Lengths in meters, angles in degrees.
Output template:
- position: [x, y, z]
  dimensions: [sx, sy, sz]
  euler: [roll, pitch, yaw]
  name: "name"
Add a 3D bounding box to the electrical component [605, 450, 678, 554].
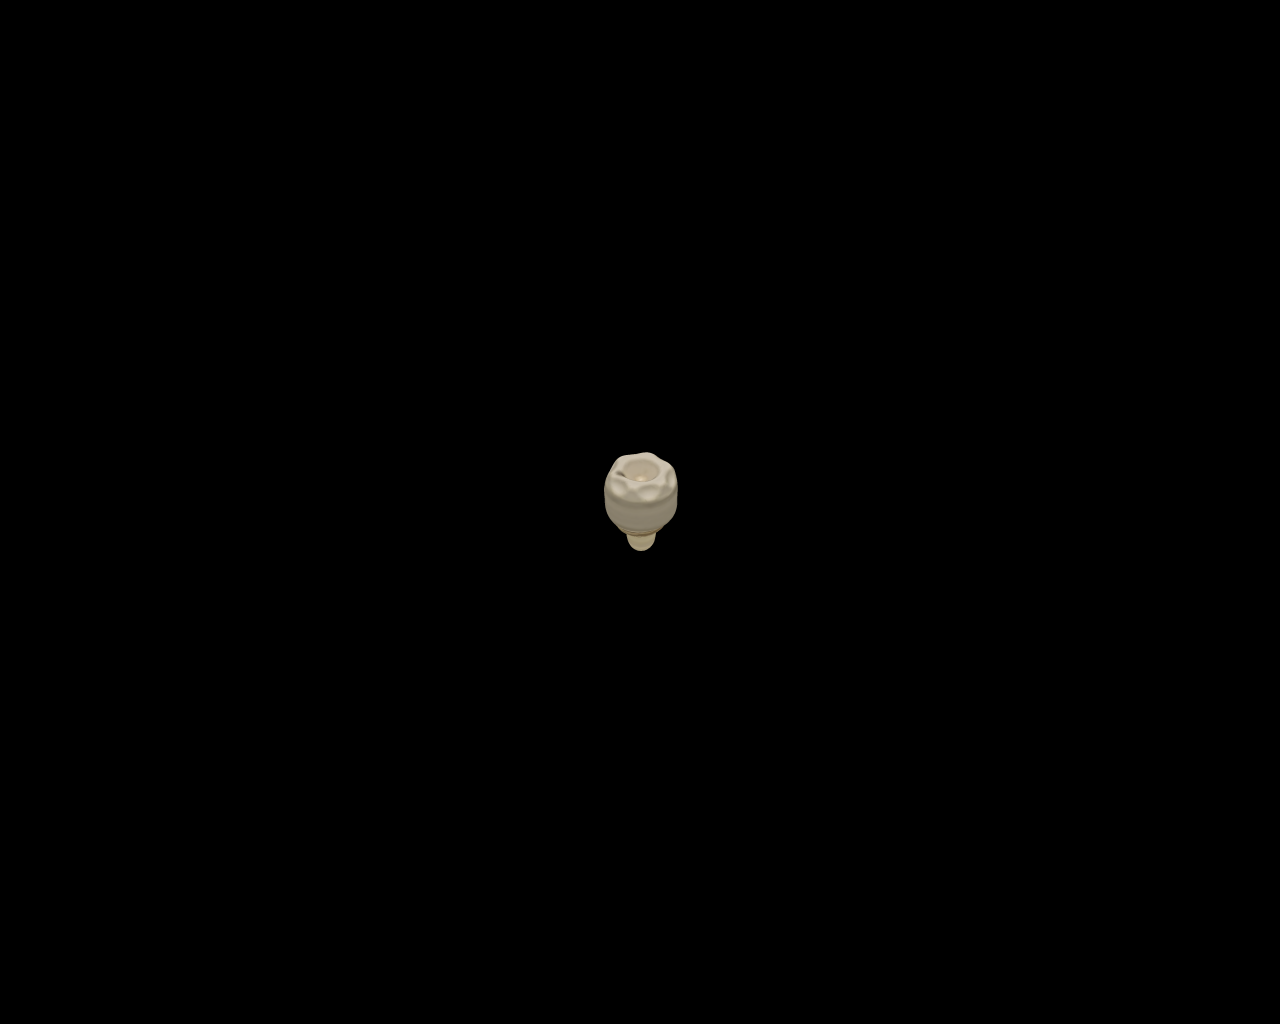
- position: [0.001, -0.003, 0.650]
  dimensions: [0.043, 0.062, 0.043]
  euler: [0, 40, 0]
  name: "electrical component"
